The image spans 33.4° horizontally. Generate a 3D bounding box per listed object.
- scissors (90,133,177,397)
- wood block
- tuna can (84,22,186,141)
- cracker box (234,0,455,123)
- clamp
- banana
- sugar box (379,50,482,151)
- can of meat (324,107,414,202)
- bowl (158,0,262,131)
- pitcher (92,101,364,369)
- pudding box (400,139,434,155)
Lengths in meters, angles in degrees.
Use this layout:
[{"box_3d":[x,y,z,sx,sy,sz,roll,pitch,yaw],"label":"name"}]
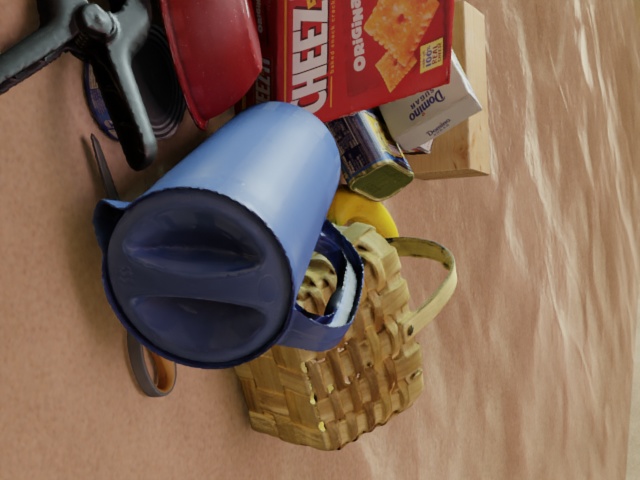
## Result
[{"box_3d":[-0.127,0.016,0.794,0.096,0.016,0.202,-28,113,-65],"label":"scissors"},{"box_3d":[0.156,-0.184,1.340,0.090,0.091,0.206,4,84,-65],"label":"wood block"},{"box_3d":[-0.133,-0.114,0.773,0.086,0.034,0.086,-3,90,-65],"label":"tuna can"},{"box_3d":[0.027,-0.199,0.940,0.213,0.072,0.164,-22,125,-36],"label":"cracker box"},{"box_3d":[-0.160,-0.133,0.692,0.120,0.039,0.171,18,55,-37],"label":"clamp"},{"box_3d":[0.040,-0.022,1.133,0.197,0.037,0.069,10,77,-65],"label":"banana"},{"box_3d":[0.093,-0.188,1.121,0.048,0.093,0.176,33,32,-59],"label":"sugar box"},{"box_3d":[0.048,-0.092,1.095,0.084,0.057,0.102,63,18,19],"label":"can of meat"},{"box_3d":[-0.080,-0.167,0.802,0.162,0.055,0.162,-11,90,-87],"label":"bowl"},{"box_3d":[-0.048,-0.013,0.795,0.242,0.145,0.149,-63,136,-63],"label":"pitcher"},{"box_3d":[0.095,-0.149,1.173,0.039,0.090,0.113,21,78,-33],"label":"pudding box"}]
